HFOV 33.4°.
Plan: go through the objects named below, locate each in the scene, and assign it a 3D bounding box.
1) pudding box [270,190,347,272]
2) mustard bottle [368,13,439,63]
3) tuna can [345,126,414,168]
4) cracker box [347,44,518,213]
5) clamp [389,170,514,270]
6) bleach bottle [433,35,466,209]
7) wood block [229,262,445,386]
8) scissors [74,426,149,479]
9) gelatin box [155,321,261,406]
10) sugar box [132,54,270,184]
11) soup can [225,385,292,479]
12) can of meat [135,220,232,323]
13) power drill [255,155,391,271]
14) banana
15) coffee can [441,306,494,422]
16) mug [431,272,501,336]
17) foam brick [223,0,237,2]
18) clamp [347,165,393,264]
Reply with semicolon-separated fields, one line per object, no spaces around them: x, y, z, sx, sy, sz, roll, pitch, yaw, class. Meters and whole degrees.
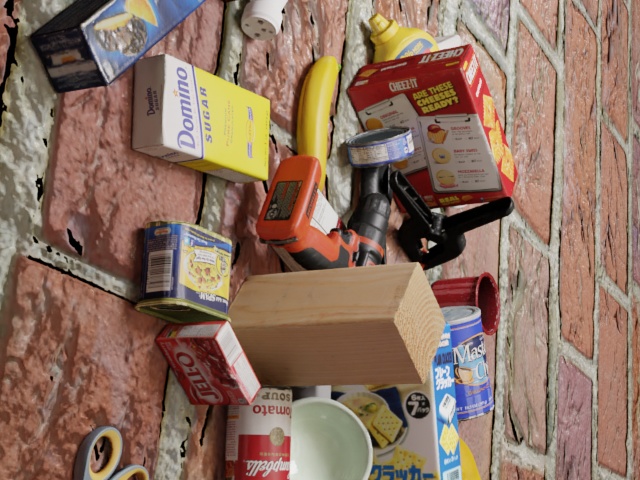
-0.008;0.001;1.257;0.113;0.039;0.090;51;46;-39;pudding box
0.129;-0.235;1.478;0.096;0.058;0.191;-44;113;-6;mustard bottle
0.078;-0.120;1.376;0.086;0.086;0.034;-36;117;-56;tuna can
0.155;-0.145;1.435;0.213;0.164;0.072;64;34;-31;cracker box
0.150;-0.022;1.448;0.210;0.164;0.036;117;-11;-59;clamp
0.188;-0.173;1.596;0.102;0.068;0.251;-35;118;-53;bleach bottle
0.013;0.090;1.110;0.090;0.206;0.090;63;37;-32;wood block
-0.213;0.227;0.895;0.201;0.016;0.096;-27;106;-58;scissors
-0.108;0.121;1.034;0.030;0.073;0.089;-57;133;-46;gelatin box
-0.117;-0.119;1.087;0.176;0.048;0.093;15;72;-59;sugar box
-0.063;0.203;1.101;0.068;0.069;0.102;22;66;-56;soup can
-0.129;0.033;1.030;0.102;0.058;0.084;27;60;-56;can of meat
0.013;-0.012;1.201;0.187;0.057;0.184;47;51;-43;power drill
0.000;-0.153;1.298;0.069;0.037;0.197;42;50;-46;banana
0.182;0.171;1.484;0.102;0.103;0.140;-19;102;-59;coffee can
0.209;0.107;1.563;0.093;0.082;0.117;32;58;-53;mug
-0.101;-0.293;1.138;0.078;0.051;0.053;13;73;-58;foam brick
0.067;-0.047;1.385;0.120;0.039;0.171;62;28;-61;clamp
